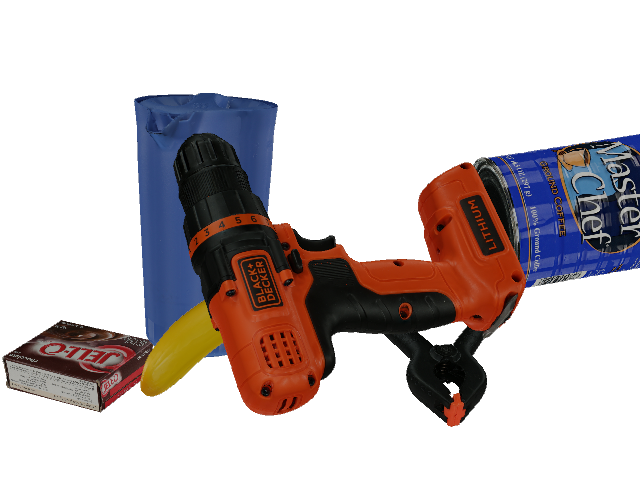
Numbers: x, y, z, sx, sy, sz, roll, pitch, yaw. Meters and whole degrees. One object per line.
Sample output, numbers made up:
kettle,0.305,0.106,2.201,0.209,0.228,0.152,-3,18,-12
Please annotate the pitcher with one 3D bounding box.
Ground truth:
pitcher,-0.106,-0.020,1.028,0.149,0.243,0.145,-2,15,-19

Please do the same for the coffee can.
coffee can,0.194,-0.022,0.803,0.140,0.103,0.103,-9,1,-8

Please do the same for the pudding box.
pudding box,-0.230,0.118,1.019,0.114,0.039,0.089,8,21,24

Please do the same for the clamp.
clamp,0.132,0.120,1.076,0.120,0.039,0.171,-7,35,-9

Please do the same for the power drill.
power drill,0.015,0.004,0.644,0.187,0.184,0.057,-10,-27,-19

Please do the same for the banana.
banana,-0.066,0.066,0.844,0.198,0.069,0.037,-24,34,7
